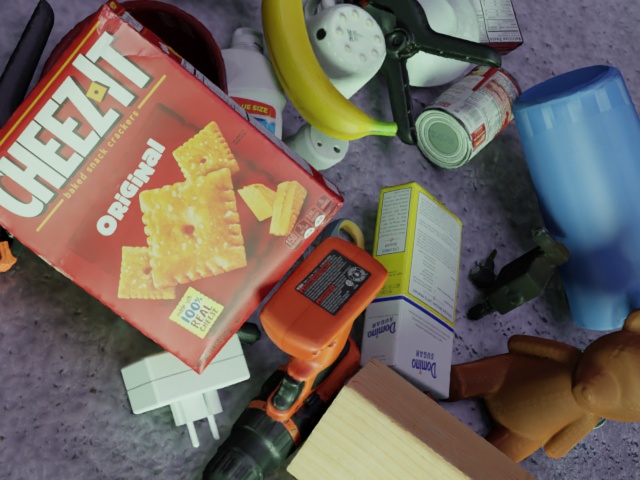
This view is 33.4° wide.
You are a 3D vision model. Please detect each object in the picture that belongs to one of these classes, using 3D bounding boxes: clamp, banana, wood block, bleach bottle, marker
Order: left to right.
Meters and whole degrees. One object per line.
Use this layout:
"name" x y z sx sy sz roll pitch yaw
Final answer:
"clamp" -0.248 -0.083 0.790 0.164 0.036 0.210 -20 87 -28
"marker" -0.101 0.065 0.856 0.120 0.020 0.020 15 66 -30
"bleach bottle" -0.083 -0.071 0.891 0.102 0.068 0.251 20 61 -27
"banana" -0.010 -0.160 0.920 0.069 0.037 0.198 -25 81 -22
"clamp" 0.089 -0.188 1.018 0.171 0.120 0.039 59 7 15
"wood block" 0.090 0.196 0.833 0.206 0.090 0.090 36 18 10

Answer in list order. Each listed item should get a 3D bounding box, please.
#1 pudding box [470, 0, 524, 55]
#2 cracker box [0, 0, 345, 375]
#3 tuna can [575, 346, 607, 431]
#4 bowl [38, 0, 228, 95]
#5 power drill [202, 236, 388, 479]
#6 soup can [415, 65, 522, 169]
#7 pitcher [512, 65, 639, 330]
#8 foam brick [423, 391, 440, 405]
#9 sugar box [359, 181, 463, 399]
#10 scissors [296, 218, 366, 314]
"pudding box" 0.161 -0.252 1.136 0.089 0.039 0.113 -8 81 -36
"cracker box" -0.114 -0.035 0.744 0.213 0.072 0.164 39 96 -14
"tuna can" 0.251 0.150 1.060 0.086 0.034 0.086 12 67 -31
"bowl" -0.139 -0.102 0.832 0.055 0.162 0.162 38 43 -70
"power drill" -0.020 0.099 0.803 0.057 0.188 0.184 32 52 12
"soup can" 0.148 -0.124 1.063 0.102 0.069 0.068 -41 99 -36
"pitcher" 0.278 -0.046 1.062 0.144 0.149 0.243 -31 106 -31
"foam brick" 0.087 0.178 0.926 0.078 0.053 0.051 52 53 -10
"sugar box" 0.084 0.047 0.961 0.093 0.048 0.176 35 57 -44
"scissors" -0.006 0.001 0.905 0.201 0.016 0.096 36 42 -45
